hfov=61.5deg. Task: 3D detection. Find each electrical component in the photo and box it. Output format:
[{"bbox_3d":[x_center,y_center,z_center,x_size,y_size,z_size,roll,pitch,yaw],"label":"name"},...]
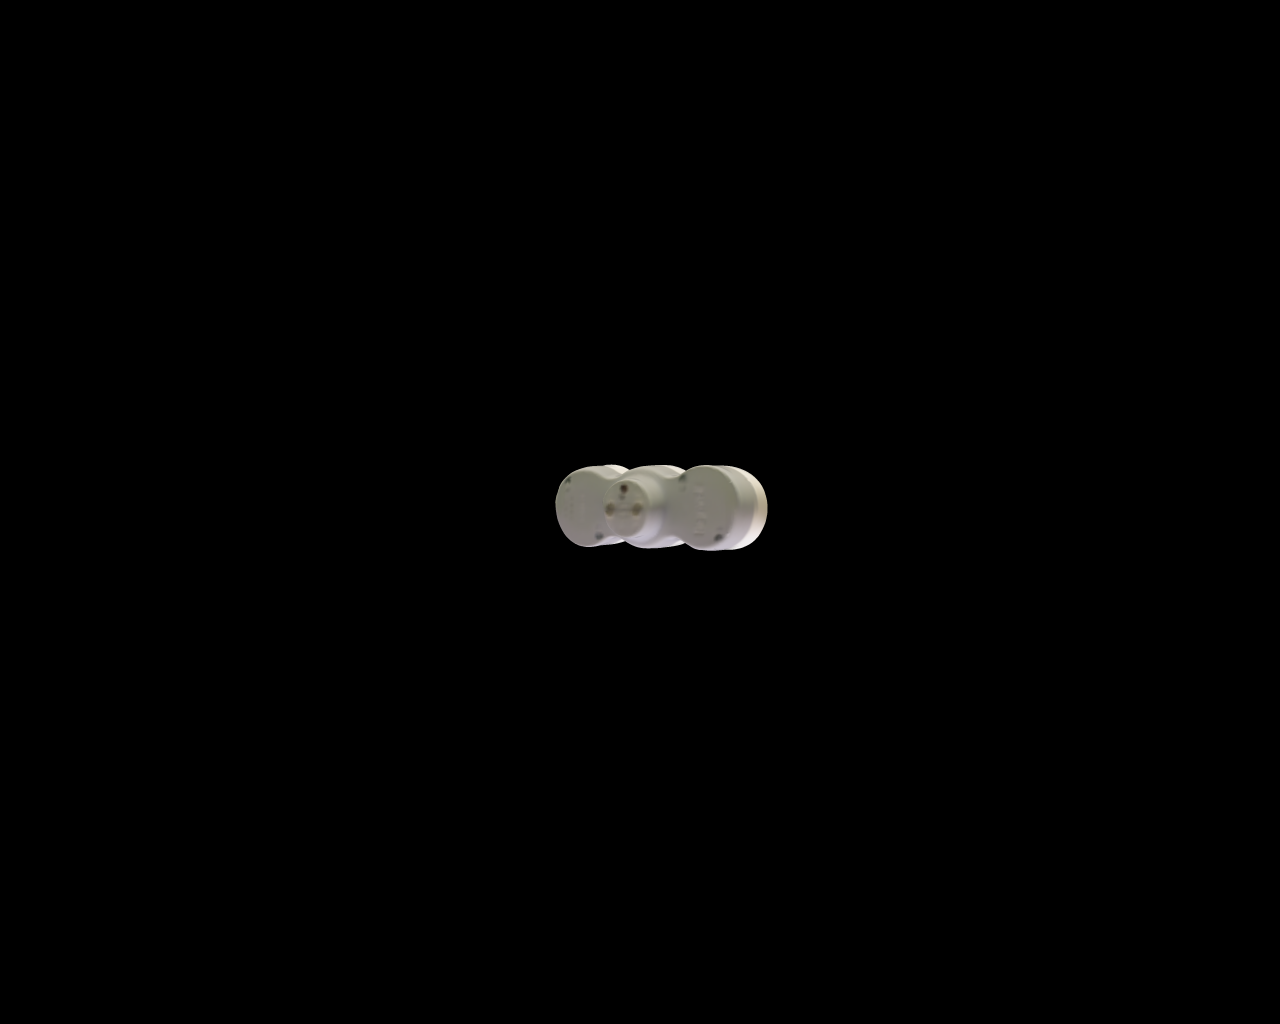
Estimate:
[{"bbox_3d":[0.001,-0.003,0.650,0.138,0.052,0.074,1,3,34],"label":"electrical component"}]
